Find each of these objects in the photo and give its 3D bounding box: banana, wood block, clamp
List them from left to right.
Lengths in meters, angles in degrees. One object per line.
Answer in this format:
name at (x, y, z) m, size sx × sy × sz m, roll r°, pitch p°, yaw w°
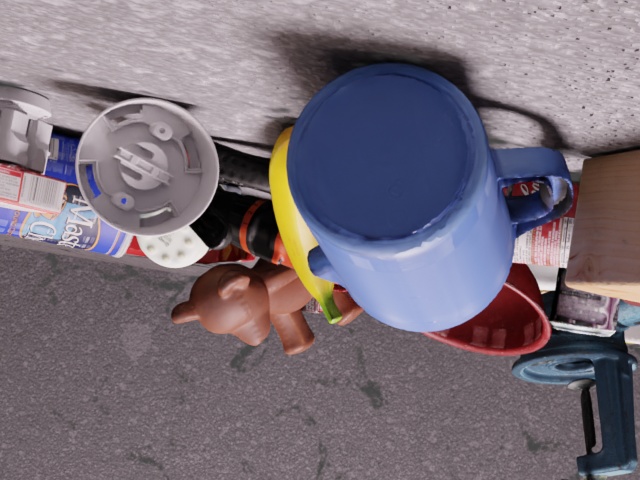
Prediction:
clamp at (-0.120, -0.042, 0.903) m, size 0.120 × 0.039 × 0.171 m, roll 42°, pitch -171°, yaw -6°
clamp at (-0.015, -0.045, 0.918) m, size 0.209 × 0.036 × 0.165 m, roll 16°, pitch 180°, yaw -33°
banana at (-0.011, -0.023, 0.837) m, size 0.070 × 0.037 × 0.198 m, roll 41°, pitch 155°, yaw 41°
wood block at (0.247, -0.008, 0.632) m, size 0.090 × 0.091 × 0.206 m, roll 12°, pitch 173°, yaw -20°

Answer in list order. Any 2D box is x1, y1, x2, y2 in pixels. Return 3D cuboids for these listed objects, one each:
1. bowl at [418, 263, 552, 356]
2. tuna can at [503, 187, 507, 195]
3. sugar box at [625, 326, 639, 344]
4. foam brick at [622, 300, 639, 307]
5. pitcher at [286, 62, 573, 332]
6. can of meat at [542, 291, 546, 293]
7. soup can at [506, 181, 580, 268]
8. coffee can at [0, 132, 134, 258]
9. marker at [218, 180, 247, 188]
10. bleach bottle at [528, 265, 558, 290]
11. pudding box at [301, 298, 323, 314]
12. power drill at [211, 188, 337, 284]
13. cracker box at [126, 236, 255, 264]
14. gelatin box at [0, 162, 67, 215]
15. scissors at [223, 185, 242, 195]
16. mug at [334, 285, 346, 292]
bowl at (0.128, 0.038, 0.930) m, size 0.162 × 0.055 × 0.162 m, roll 19°, pitch 154°, yaw 10°
tuna can at (0.140, -0.027, 0.891) m, size 0.086 × 0.034 × 0.086 m, roll 9°, pitch 174°, yaw 1°
sugar box at (0.330, 0.067, 1.178) m, size 0.048 × 0.093 × 0.177 m, roll 13°, pitch 174°, yaw -36°
foam brick at (0.282, 0.018, 0.879) m, size 0.053 × 0.078 × 0.051 m, roll 7°, pitch 175°, yaw 25°
pitcher at (0.065, -0.024, 0.665) m, size 0.145 × 0.149 × 0.242 m, roll 33°, pitch 177°, yaw 14°
can of meat at (0.258, 0.032, 1.147) m, size 0.084 × 0.057 × 0.102 m, roll 8°, pitch 174°, yaw -9°
soup can at (0.191, -0.010, 0.800) m, size 0.102 × 0.068 × 0.068 m, roll 7°, pitch 174°, yaw 17°
coffee can at (-0.242, -0.047, 0.979) m, size 0.140 × 0.103 × 0.103 m, roll 12°, pitch 173°, yaw -22°
marker at (-0.099, -0.062, 1.008) m, size 0.121 × 0.020 × 0.020 m, roll 8°, pitch 174°, yaw 17°
bleach bottle at (0.171, 0.014, 1.094) m, size 0.102 × 0.068 × 0.251 m, roll 14°, pitch 176°, yaw -9°
pudding box at (-0.026, 0.028, 1.278) m, size 0.090 × 0.113 × 0.039 m, roll 4°, pitch -176°, yaw 41°
power drill at (-0.007, 0.001, 1.014) m, size 0.185 × 0.057 × 0.187 m, roll 23°, pitch -173°, yaw 32°
cracker box at (-0.167, -0.015, 1.219) m, size 0.164 × 0.072 × 0.213 m, roll 9°, pitch 180°, yaw 7°
gelatin box at (-0.252, -0.044, 0.819) m, size 0.089 × 0.030 × 0.073 m, roll 15°, pitch 173°, yaw -43°
scissors at (-0.181, -0.065, 1.116) m, size 0.201 × 0.016 × 0.096 m, roll 9°, pitch 177°, yaw -9°
mug at (0.050, 0.005, 1.141) m, size 0.117 × 0.093 × 0.081 m, roll -32°, pitch 162°, yaw 20°
